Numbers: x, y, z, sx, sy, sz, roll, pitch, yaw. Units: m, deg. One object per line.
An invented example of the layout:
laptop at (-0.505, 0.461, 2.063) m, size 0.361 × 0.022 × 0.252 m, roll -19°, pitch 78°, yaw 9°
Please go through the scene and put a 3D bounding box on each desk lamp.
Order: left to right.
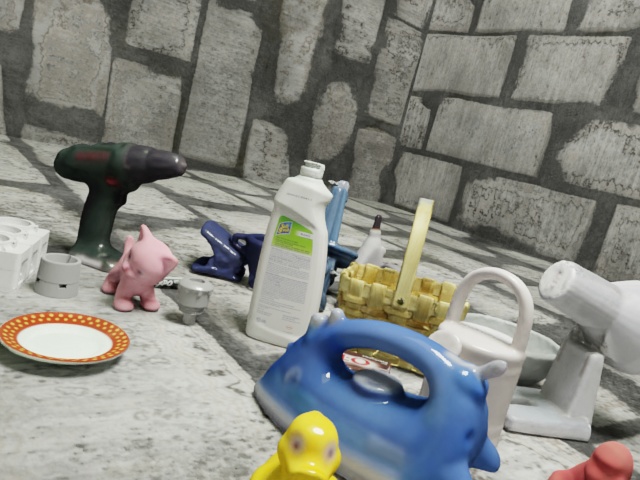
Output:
desk lamp at (0.334, 0.139, 0.732) m, size 0.204 × 0.213 × 0.117 m, roll 11°, pitch 10°, yaw -16°

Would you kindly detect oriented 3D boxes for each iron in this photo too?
iron at (0.048, 0.137, 0.550) m, size 0.257 × 0.141 × 0.119 m, roll 20°, pitch 11°, yaw 29°

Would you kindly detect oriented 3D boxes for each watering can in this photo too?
watering can at (0.174, 0.126, 0.635) m, size 0.100 × 0.194 × 0.173 m, roll 17°, pitch 10°, yaw 18°

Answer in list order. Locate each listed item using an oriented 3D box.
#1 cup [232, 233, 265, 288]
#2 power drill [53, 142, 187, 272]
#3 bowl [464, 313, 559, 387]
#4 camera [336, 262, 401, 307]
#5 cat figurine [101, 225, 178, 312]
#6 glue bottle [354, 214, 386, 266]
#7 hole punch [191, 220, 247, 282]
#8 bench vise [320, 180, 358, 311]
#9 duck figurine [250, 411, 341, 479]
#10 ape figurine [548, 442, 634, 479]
cup at (-0.106, 0.041, 1.010) m, size 0.117 × 0.095 × 0.092 m, roll 15°, pitch 10°, yaw 6°
power drill at (-0.331, -0.060, 0.925) m, size 0.229 × 0.208 × 0.076 m, roll 17°, pitch 10°, yaw 15°
bowl at (0.273, 0.173, 0.861) m, size 0.167 × 0.075 × 0.167 m, roll 14°, pitch 10°, yaw -2°
camera at (0.120, 0.098, 0.992) m, size 0.143 × 0.101 × 0.136 m, roll 10°, pitch 11°, yaw -22°
cat figurine at (-0.246, 0.033, 0.788) m, size 0.067 × 0.118 × 0.127 m, roll 6°, pitch 13°, yaw -38°
glue bottle at (0.093, 0.036, 1.089) m, size 0.078 × 0.173 × 0.037 m, roll 7°, pitch 12°, yaw -36°
hole punch at (-0.175, 0.018, 1.054) m, size 0.101 × 0.091 × 0.108 m, roll 13°, pitch 10°, yaw -4°
bench vise at (0.021, 0.006, 1.017) m, size 0.121 × 0.220 × 0.207 m, roll 12°, pitch 10°, yaw -10°
duck figurine at (-0.012, 0.172, 0.436) m, size 0.077 × 0.086 × 0.104 m, roll 13°, pitch 10°, yaw -3°
ape figurine at (0.246, 0.221, 0.506) m, size 0.076 × 0.092 × 0.077 m, roll 7°, pitch 12°, yaw -36°
